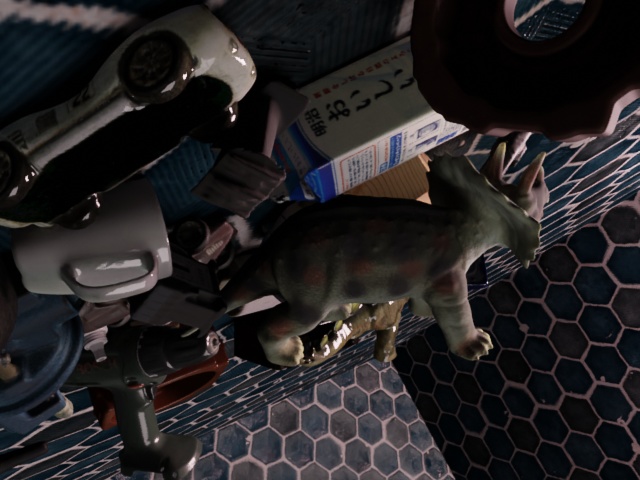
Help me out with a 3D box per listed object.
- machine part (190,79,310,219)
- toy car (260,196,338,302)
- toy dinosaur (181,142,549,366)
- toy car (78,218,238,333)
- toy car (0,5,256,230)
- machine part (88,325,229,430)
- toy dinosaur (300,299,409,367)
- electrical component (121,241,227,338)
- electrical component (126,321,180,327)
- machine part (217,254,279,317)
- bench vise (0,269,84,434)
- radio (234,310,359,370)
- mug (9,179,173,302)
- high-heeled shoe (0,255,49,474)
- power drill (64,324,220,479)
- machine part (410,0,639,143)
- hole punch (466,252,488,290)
[{"bbox_3d":[-0.047,-0.069,0.377,0.084,0.139,0.039,-31,118,23],"label":"machine part"},{"bbox_3d":[-0.001,-0.002,0.638,0.162,0.109,0.102,-32,146,-18],"label":"toy car"},{"bbox_3d":[0.040,0.015,0.514,0.405,0.191,0.131,-7,-155,2],"label":"toy dinosaur"},{"bbox_3d":[-0.178,0.041,0.573,0.202,0.053,0.089,-28,159,2],"label":"toy car"},{"bbox_3d":[-0.132,-0.067,0.337,0.202,0.056,0.073,-29,160,12],"label":"toy car"},{"bbox_3d":[-0.263,0.215,0.866,0.201,0.087,0.201,-15,157,-31],"label":"machine part"},{"bbox_3d":[0.093,0.092,0.882,0.471,0.105,0.198,-45,145,-47],"label":"toy dinosaur"},{"bbox_3d":[-0.149,0.036,0.489,0.119,0.075,0.048,30,113,-35],"label":"electrical component"},{"bbox_3d":[-0.244,0.137,0.745,0.102,0.045,0.078,-8,152,-47],"label":"electrical component"},{"bbox_3d":[-0.058,0.051,0.731,0.243,0.079,0.079,-11,156,-44],"label":"machine part"},{"bbox_3d":[-0.302,0.123,0.476,0.224,0.129,0.240,-38,150,-21],"label":"bench vise"},{"bbox_3d":[-0.035,0.169,0.999,0.131,0.073,0.229,8,-168,42],"label":"radio"},{"bbox_3d":[-0.173,0.010,0.411,0.107,0.110,0.080,-14,137,-20],"label":"mug"},{"bbox_3d":[-0.273,0.082,0.342,0.145,0.248,0.086,-14,-163,-19],"label":"high-heeled shoe"},{"bbox_3d":[-0.211,0.200,0.670,0.232,0.207,0.086,-3,-151,17],"label":"power drill"},{"bbox_3d":[0.143,-0.145,0.336,0.179,0.179,0.056,-39,163,29],"label":"machine part"},{"bbox_3d":[0.180,0.016,0.778,0.116,0.142,0.092,-18,137,28],"label":"hole punch"}]
